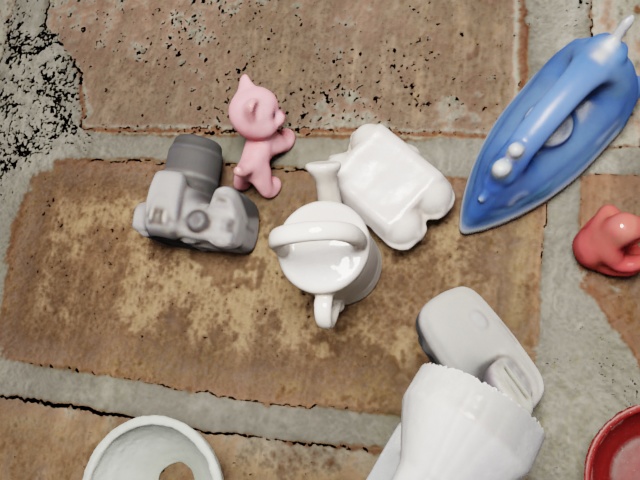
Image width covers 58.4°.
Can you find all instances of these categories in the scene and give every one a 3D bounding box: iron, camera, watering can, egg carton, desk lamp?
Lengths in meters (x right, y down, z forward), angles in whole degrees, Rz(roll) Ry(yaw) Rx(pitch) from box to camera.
[{"bbox_3d":[0.240,-0.117,0.615,0.118,0.141,0.258,41,88,17],"label":"iron"},{"bbox_3d":[-0.151,-0.060,0.705,0.143,0.101,0.137,6,79,13],"label":"camera"},{"bbox_3d":[0.003,0.002,0.610,0.101,0.194,0.173,-23,74,6],"label":"watering can"},{"bbox_3d":[0.079,-0.065,0.675,0.150,0.069,0.107,42,89,17],"label":"egg carton"},{"bbox_3d":[0.104,0.222,0.529,0.117,0.214,0.203,30,85,17],"label":"desk lamp"}]

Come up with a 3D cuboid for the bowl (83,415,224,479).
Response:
[{"bbox_3d":[-0.176,0.282,0.646,0.167,0.075,0.167,-3,77,11],"label":"bowl"}]

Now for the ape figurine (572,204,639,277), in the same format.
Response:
[{"bbox_3d":[0.310,-0.003,0.600,0.076,0.092,0.078,-4,77,11],"label":"ape figurine"}]

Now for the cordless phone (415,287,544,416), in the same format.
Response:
[{"bbox_3d":[0.156,0.112,0.558,0.094,0.185,0.147,-38,73,2],"label":"cordless phone"}]

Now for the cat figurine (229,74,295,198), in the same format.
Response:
[{"bbox_3d":[-0.080,-0.129,0.697,0.067,0.118,0.128,11,80,14],"label":"cat figurine"}]
